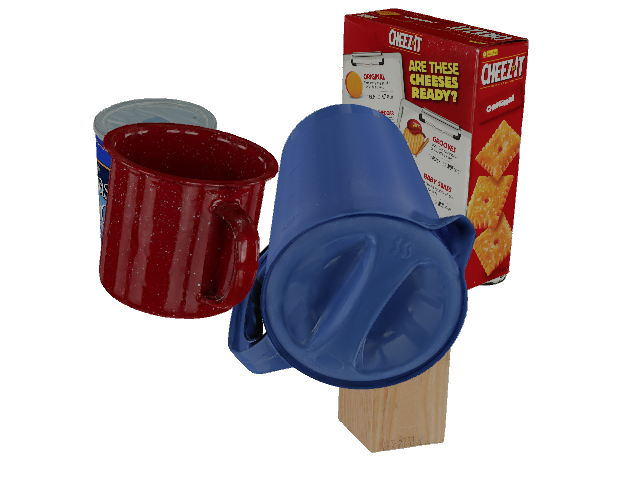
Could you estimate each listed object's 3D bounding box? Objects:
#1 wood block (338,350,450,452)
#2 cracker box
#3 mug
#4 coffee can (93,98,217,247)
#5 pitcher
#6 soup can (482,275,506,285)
[{"bbox_3d":[0.079,0.105,1.120,0.090,0.206,0.091,-4,16,-21],"label":"wood block"},{"bbox_3d":[0.096,-0.085,0.943,0.071,0.214,0.164,-18,30,-36],"label":"cracker box"},{"bbox_3d":[-0.068,-0.006,0.567,0.093,0.081,0.117,-7,28,-38],"label":"mug"},{"bbox_3d":[-0.142,-0.040,0.927,0.103,0.140,0.103,3,29,-2],"label":"coffee can"},{"bbox_3d":[0.015,-0.005,0.785,0.149,0.145,0.243,7,27,-5],"label":"pitcher"},{"bbox_3d":[0.192,-0.005,1.270,0.068,0.102,0.068,1,22,0],"label":"soup can"}]
